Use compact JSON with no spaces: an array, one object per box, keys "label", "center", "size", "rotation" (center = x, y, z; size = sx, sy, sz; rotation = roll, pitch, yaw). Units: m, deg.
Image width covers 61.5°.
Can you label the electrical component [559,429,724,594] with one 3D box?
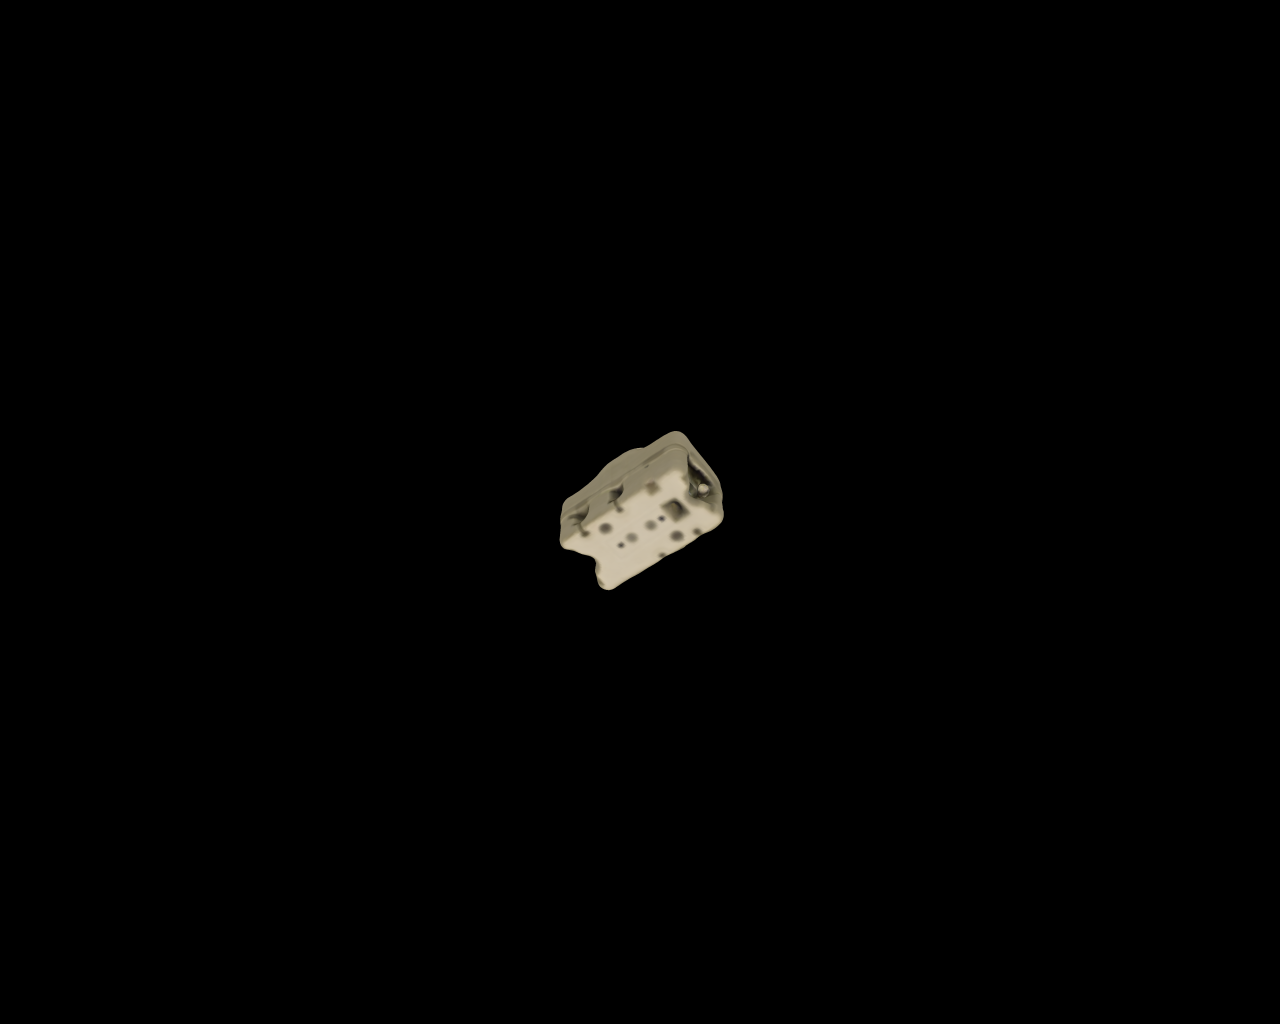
[{"label":"electrical component","center":[0.001,-0.003,0.650],"size":[0.089,0.050,0.056],"rotation":[-32,26,18]}]
